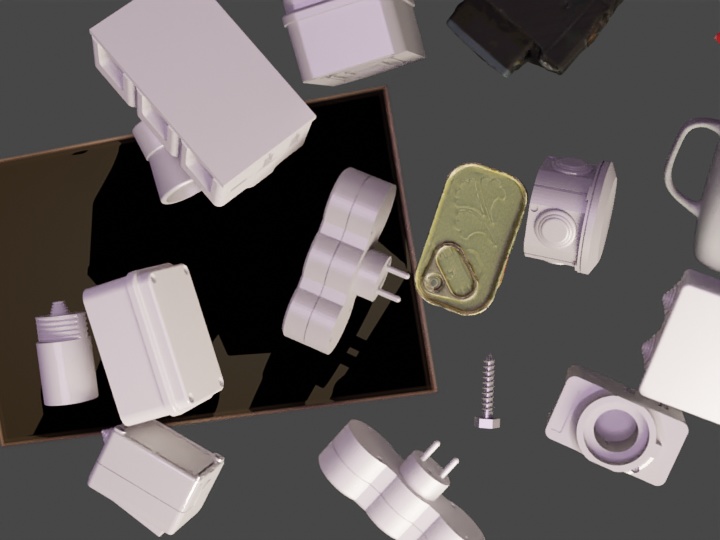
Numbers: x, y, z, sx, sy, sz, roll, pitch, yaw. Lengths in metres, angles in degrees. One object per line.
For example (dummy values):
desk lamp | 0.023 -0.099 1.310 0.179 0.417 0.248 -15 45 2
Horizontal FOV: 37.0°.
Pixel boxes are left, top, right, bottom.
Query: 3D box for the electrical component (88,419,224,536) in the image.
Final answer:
electrical component | -0.169 0.160 0.854 0.096 0.062 0.061 29 100 8

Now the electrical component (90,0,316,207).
electrical component | -0.118 -0.134 0.803 0.089 0.061 0.150 -40 86 -18

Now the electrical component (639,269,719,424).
electrical component | 0.253 0.056 0.751 0.100 0.048 0.099 20 112 10

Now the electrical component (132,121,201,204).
electrical component | -0.149 -0.090 0.838 0.044 0.044 0.065 -30 84 13

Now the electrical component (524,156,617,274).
electrical component | 0.149 -0.040 0.757 0.051 0.080 0.080 13 98 16

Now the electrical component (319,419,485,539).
electrical component | 0.043 0.162 0.813 0.138 0.052 0.073 42 102 6

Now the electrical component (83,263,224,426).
electrical component | -0.158 0.055 0.834 0.057 0.078 0.113 -17 92 16

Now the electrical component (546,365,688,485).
electrical component | 0.184 0.111 0.775 0.089 0.056 0.050 23 100 9

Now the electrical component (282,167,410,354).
electrical component | 0.000 0.000 0.807 0.074 0.052 0.138 23 100 9

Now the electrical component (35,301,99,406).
electrical component | -0.239 0.065 0.870 0.043 0.043 0.081 -6 94 13

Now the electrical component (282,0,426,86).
electrical component | -0.002 -0.169 0.761 0.078 0.113 0.057 -15 95 13
